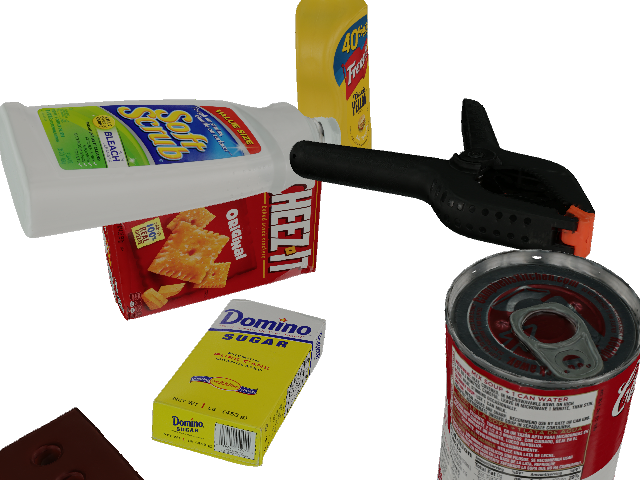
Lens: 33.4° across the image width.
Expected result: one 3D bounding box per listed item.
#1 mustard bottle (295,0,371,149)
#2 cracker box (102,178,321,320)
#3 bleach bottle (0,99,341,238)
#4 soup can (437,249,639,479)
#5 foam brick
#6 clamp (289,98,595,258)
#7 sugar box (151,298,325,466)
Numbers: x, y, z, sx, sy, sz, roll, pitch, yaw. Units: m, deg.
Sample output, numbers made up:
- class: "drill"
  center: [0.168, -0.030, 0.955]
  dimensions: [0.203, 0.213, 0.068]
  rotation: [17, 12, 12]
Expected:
- class: "mustard bottle"
  center: [0.011, -0.155, 0.930]
  dimensions: [0.058, 0.192, 0.096]
  rotation: [11, 31, 23]
- class: "cracker box"
  center: [-0.109, -0.016, 1.071]
  dimensions: [0.213, 0.164, 0.072]
  rotation: [-14, 49, -16]
- class: "bleach bottle"
  center: [-0.106, -0.069, 0.806]
  dimensions: [0.250, 0.103, 0.068]
  rotation: [-11, -37, -22]
- class: "soup can"
  center: [0.077, 0.064, 0.392]
  dimensions: [0.068, 0.102, 0.068]
  rotation: [-1, 38, 1]
- class: "foam brick"
  center: [-0.111, 0.127, 0.493]
  dimensions: [0.052, 0.051, 0.078]
  rotation: [-29, 43, -29]
- class: "clamp"
  center: [0.088, -0.039, 0.690]
  dimensions: [0.164, 0.036, 0.210]
  rotation: [-14, 31, -22]
- class: "sugar box"
  center: [-0.064, 0.113, 0.900]
  dimensions: [0.093, 0.048, 0.176]
  rotation: [13, 31, 11]
